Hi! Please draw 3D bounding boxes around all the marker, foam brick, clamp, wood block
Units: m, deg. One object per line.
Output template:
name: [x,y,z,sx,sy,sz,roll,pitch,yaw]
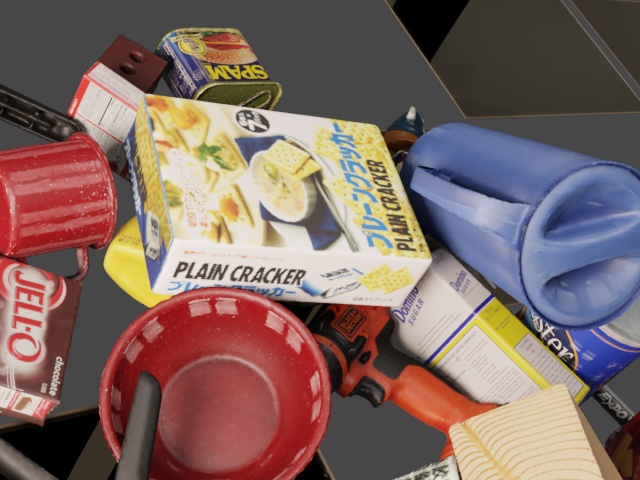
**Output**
marker: [0.281,0.158,1.030,0.121,0.020,0.020,46,41,11]
foam brick: [-0.180,-0.136,0.956,0.053,0.051,0.078,30,41,-7]
clamp: [-0.146,0.175,0.682,0.120,0.039,0.171,-16,63,-2]
clamp: [-0.308,-0.128,0.841,0.210,0.036,0.164,34,18,9]
wood block: [0.177,0.198,0.783,0.206,0.090,0.091,50,21,-50]

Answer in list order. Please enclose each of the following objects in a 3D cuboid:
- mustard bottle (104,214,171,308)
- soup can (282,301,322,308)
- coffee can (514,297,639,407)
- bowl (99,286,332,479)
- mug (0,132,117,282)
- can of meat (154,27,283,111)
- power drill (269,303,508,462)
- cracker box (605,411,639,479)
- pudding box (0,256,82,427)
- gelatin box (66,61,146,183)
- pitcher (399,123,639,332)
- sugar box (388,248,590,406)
mustard bottle: [-0.098,-0.019,0.898,0.096,0.058,0.191,29,41,-1]
soup can: [-0.006,0.001,0.938,0.068,0.069,0.102,32,40,-6]
coffee can: [0.226,0.089,0.962,0.102,0.140,0.103,19,43,-20]
bowl: [-0.073,0.117,0.762,0.162,0.055,0.162,1,65,-3]
mug: [-0.209,-0.019,0.809,0.081,0.093,0.117,-13,97,-37]
can of meat: [-0.100,-0.158,1.032,0.101,0.058,0.084,-8,55,-41]
power drill: [0.056,0.134,0.864,0.187,0.057,0.184,39,41,3]
cracker box: [0.312,0.220,0.881,0.072,0.164,0.213,24,42,-11]
pudding box: [-0.221,0.065,0.747,0.090,0.039,0.113,20,44,-20]
gelatin box: [-0.170,-0.097,0.910,0.089,0.073,0.030,33,40,-4]
pitcher: [0.154,-0.029,0.895,0.145,0.149,0.243,-31,26,-11]
sugar box: [0.136,0.098,0.927,0.176,0.093,0.048,47,41,11]
